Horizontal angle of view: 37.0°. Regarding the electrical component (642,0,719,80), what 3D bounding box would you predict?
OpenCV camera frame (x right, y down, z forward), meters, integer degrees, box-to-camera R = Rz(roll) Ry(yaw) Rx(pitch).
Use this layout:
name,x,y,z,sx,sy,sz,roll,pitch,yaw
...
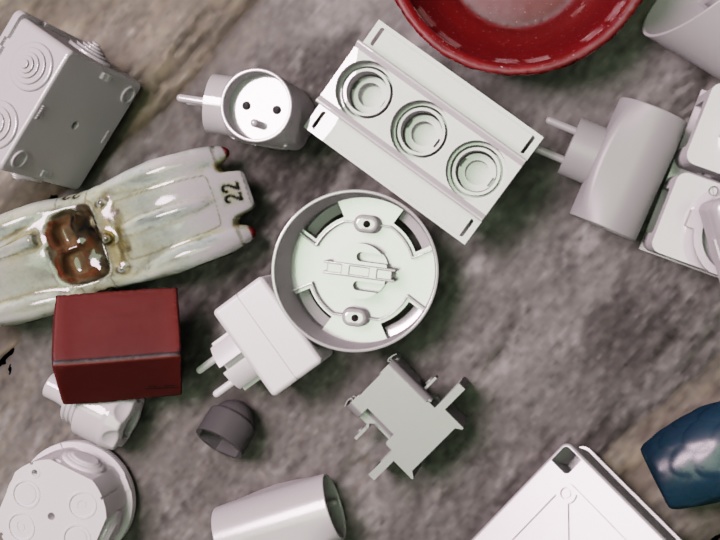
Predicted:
name,x,y,z,sx,sy,sz,roll,pitch,yaw
electrical component,0.218,-0.158,0.617,0.064,0.099,0.099,37,97,-2

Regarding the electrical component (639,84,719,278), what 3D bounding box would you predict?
name,x,y,z,sx,sy,sz,roll,pitch,yaw
electrical component,0.276,-0.028,0.631,0.186,0.060,0.105,21,95,7

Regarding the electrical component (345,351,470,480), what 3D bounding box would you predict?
name,x,y,z,sx,sy,sz,roll,pitch,yaw
electrical component,0.029,0.090,0.680,0.064,0.042,0.081,45,97,6

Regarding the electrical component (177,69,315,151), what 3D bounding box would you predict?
name,x,y,z,sx,sy,sz,roll,pitch,yaw
electrical component,-0.073,-0.101,0.668,0.079,0.077,0.043,9,94,7

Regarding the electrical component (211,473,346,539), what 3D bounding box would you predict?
name,x,y,z,sx,sy,sz,roll,pitch,yaw
electrical component,-0.046,0.180,0.693,0.077,0.044,0.079,-19,90,8

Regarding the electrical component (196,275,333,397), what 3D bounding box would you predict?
name,x,y,z,sx,sy,sz,roll,pitch,yaw
electrical component,-0.069,0.051,0.689,0.077,0.047,0.065,-36,87,8

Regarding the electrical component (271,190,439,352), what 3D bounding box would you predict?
name,x,y,z,sx,sy,sz,roll,pitch,yaw
electrical component,0.000,0.000,0.669,0.099,0.064,0.099,0,93,8

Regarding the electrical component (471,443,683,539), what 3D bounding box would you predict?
name,x,y,z,sx,sy,sz,roll,pitch,yaw
electrical component,0.131,0.179,0.644,0.108,0.056,0.108,-48,62,7

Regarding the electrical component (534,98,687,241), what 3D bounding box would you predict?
name,x,y,z,sx,sy,sz,roll,pitch,yaw
electrical component,0.147,-0.068,0.656,0.079,0.043,0.077,23,95,6

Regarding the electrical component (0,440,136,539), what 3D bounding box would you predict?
name,x,y,z,sx,sy,sz,roll,pitch,yaw
electrical component,-0.193,0.156,0.709,0.080,0.051,0.080,0,93,8

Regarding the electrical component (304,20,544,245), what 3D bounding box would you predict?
name,x,y,z,sx,sy,sz,roll,pitch,yaw
electrical component,0.039,-0.083,0.660,0.121,0.063,0.078,37,97,5

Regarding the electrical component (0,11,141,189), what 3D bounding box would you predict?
name,x,y,z,sx,sy,sz,roll,pitch,yaw
electrical component,-0.195,-0.102,0.675,0.048,0.100,0.099,35,97,18

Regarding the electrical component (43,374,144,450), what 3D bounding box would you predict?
name,x,y,z,sx,sy,sz,roll,pitch,yaw
electrical component,-0.178,0.088,0.708,0.062,0.043,0.043,25,96,7

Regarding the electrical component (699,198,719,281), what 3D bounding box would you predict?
name,x,y,z,sx,sy,sz,roll,pitch,yaw
electrical component,0.240,-0.020,0.574,0.096,0.061,0.061,-17,90,9
